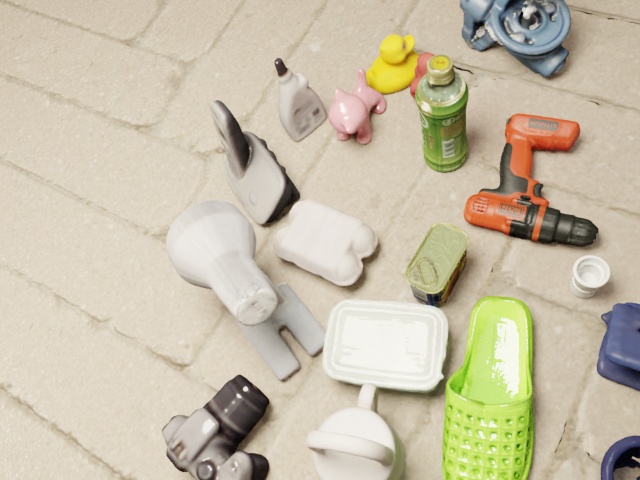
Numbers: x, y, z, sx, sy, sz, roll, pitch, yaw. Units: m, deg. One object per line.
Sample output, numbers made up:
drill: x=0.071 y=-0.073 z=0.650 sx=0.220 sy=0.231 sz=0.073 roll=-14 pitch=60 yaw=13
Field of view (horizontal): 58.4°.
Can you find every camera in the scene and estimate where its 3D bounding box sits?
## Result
camera: x=-0.125 y=0.260 z=0.769 sx=0.142 sy=0.101 sz=0.137 roll=37 pitch=80 yaw=25

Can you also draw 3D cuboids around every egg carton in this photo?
egg carton: x=0.008 y=0.003 z=0.866 sx=0.150 sy=0.069 sz=0.107 roll=23 pitch=74 yaw=22

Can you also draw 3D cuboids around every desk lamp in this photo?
desk lamp: x=-0.096 y=0.067 z=0.784 sx=0.118 sy=0.214 sz=0.202 roll=-40 pitch=64 yaw=-5

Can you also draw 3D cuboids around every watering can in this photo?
watering can: x=0.043 y=0.258 z=0.676 sx=0.101 sy=0.194 sz=0.173 roll=-13 pitch=64 yaw=9

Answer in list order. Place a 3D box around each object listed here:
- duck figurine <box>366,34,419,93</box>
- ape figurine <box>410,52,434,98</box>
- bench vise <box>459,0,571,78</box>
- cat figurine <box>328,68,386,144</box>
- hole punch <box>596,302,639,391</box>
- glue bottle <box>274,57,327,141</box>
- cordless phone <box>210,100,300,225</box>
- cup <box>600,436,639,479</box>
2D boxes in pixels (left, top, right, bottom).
duck figurine: x=0.120 y=-0.304 z=0.964 sx=0.104 sy=0.086 sz=0.077 roll=-32 pitch=63 yaw=-1
ape figurine: x=0.179 y=-0.269 z=0.931 sx=0.078 sy=0.092 sz=0.076 roll=-32 pitch=63 yaw=-1
bench vise: x=0.285 y=-0.358 z=0.871 sx=0.206 sy=0.220 sz=0.121 roll=22 pitch=74 yaw=22
cat figurine: x=0.054 y=-0.215 z=0.924 sx=0.067 sy=0.118 sz=0.128 roll=15 pitch=71 yaw=20
hole punch: x=0.403 y=0.128 z=0.701 sx=0.108 sy=0.091 sz=0.101 roll=16 pitch=72 yaw=20
glue bottle: x=-0.042 y=-0.234 z=0.924 sx=0.078 sy=0.173 sz=0.037 roll=-39 pitch=63 yaw=-5
cordless phone: x=-0.113 y=-0.121 z=0.886 sx=0.094 sy=0.185 sz=0.147 roll=-38 pitch=63 yaw=-4
cup: x=0.370 y=0.268 z=0.646 sx=0.117 sy=0.095 sz=0.091 roll=-21 pitch=63 yaw=4
